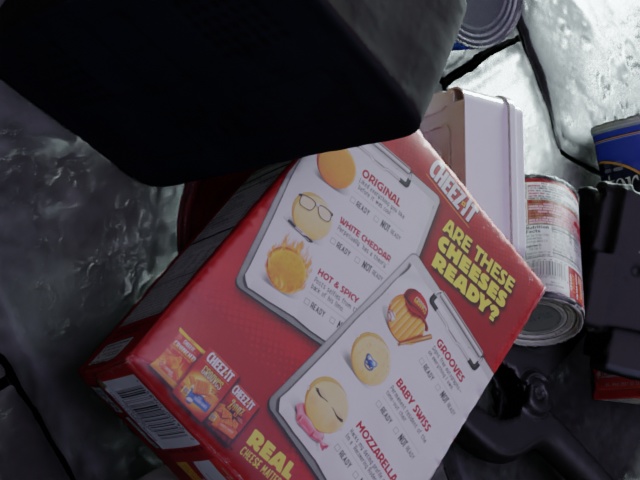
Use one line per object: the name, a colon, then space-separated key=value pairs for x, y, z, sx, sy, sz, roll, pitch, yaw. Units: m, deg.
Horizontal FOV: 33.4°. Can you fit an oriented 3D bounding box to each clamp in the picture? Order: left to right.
clamp: x=0.148 y=0.121 z=0.755 sx=0.209 sy=0.036 sz=0.164 roll=2 pitch=72 yaw=-39

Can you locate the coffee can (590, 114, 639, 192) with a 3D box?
coffee can: x=0.281 y=-0.031 z=0.854 sx=0.102 sy=0.103 sz=0.140 roll=-10 pitch=89 yaw=-41

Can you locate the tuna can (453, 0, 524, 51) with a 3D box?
tuna can: x=0.103 y=-0.179 z=0.763 sx=0.085 sy=0.034 sz=0.086 roll=-4 pitch=97 yaw=-33

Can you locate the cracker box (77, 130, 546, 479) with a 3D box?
cracker box: x=0.005 y=0.046 z=0.552 sx=0.164 sy=0.072 sz=0.213 roll=49 pitch=56 yaw=-17

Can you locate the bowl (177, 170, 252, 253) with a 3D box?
bowl: x=-0.004 y=0.001 z=0.641 sx=0.161 sy=0.055 sz=0.162 roll=8 pitch=77 yaw=-39

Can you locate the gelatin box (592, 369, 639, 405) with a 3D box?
gelatin box: x=0.270 y=0.113 z=0.840 sx=0.089 sy=0.073 sz=0.030 roll=13 pitch=74 yaw=-37

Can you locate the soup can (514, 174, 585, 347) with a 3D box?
soup can: x=0.148 y=0.014 z=0.741 sx=0.068 sy=0.069 sz=0.102 roll=32 pitch=47 yaw=-32

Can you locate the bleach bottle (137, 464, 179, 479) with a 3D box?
bleach bottle: x=-0.073 y=0.157 z=0.553 sx=0.250 sy=0.068 sz=0.102 roll=-13 pitch=89 yaw=-38
